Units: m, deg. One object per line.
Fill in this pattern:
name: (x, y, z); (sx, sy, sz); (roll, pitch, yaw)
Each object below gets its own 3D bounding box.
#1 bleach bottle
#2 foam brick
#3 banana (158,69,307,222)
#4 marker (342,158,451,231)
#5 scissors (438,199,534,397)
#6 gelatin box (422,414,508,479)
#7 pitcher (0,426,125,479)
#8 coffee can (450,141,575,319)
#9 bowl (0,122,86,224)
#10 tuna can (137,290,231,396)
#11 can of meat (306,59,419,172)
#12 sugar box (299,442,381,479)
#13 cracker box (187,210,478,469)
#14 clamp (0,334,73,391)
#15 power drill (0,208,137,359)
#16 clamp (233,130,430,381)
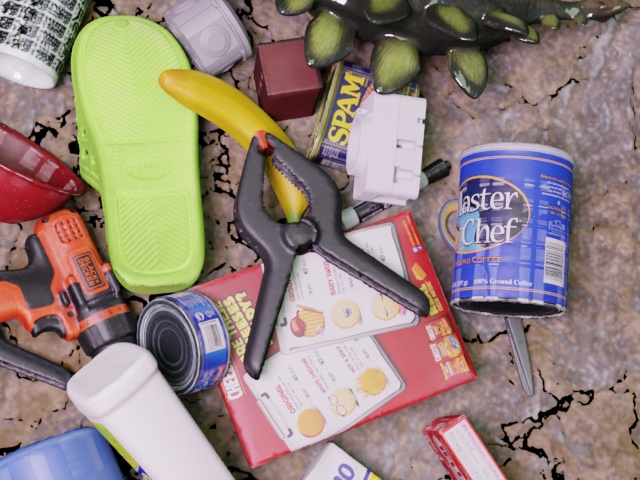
bleach bottle: (-0.103, 0.200, 0.875); (0.068, 0.103, 0.250); (-41, 108, -19)
foam brick: (-0.031, -0.147, 0.984); (0.051, 0.078, 0.053); (-10, 79, -9)
banana: (-0.064, -0.092, 0.961); (0.197, 0.037, 0.069); (49, 36, -22)
marker: (0.071, -0.044, 1.007); (0.121, 0.020, 0.020); (-29, 84, -11)
scissors: (0.156, 0.043, 1.003); (0.096, 0.016, 0.202); (5, 79, -5)
gelatin box: (0.131, 0.198, 0.941); (0.030, 0.073, 0.089); (-33, 86, -11)
pitcher: (-0.178, 0.279, 0.870); (0.145, 0.149, 0.243); (-24, 80, 5)
coffee can: (0.172, -0.006, 0.952); (0.102, 0.103, 0.140); (6, 79, -6)
bowl: (-0.282, -0.060, 0.903); (0.162, 0.162, 0.055); (32, 97, -1)
tuna can: (-0.115, 0.087, 0.895); (0.033, 0.086, 0.086); (-12, 79, -46)
can of meat: (0.040, -0.110, 0.997); (0.084, 0.057, 0.102); (17, 79, -7)
sugar box: (0.051, 0.266, 0.933); (0.176, 0.048, 0.093); (37, 78, -1)
cracker box: (0.008, 0.087, 0.948); (0.213, 0.072, 0.164); (-20, 81, -9)
clamp: (-0.310, 0.105, 0.918); (0.171, 0.039, 0.120); (43, 59, 5)
power drill: (-0.250, 0.079, 0.898); (0.187, 0.057, 0.184); (-20, 78, -34)
clamp: (-0.006, 0.001, 0.910); (0.164, 0.036, 0.210); (-13, 74, -9)
